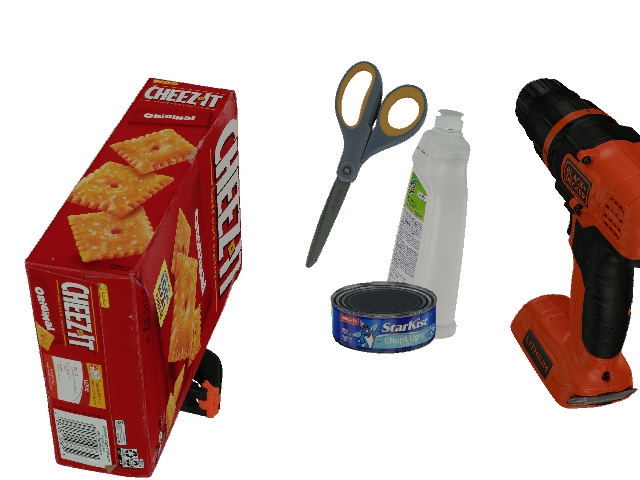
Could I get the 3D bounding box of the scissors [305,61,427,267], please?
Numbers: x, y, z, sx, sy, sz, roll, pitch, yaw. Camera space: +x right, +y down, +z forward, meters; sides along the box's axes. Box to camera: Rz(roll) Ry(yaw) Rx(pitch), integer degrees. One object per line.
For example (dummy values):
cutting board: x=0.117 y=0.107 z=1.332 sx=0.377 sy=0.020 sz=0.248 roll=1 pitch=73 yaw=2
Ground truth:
scissors: x=0.045 y=-0.069 z=0.989 sx=0.096 sy=0.202 sz=0.016 roll=5 pitch=-12 yaw=8

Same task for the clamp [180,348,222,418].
clamp: x=-0.139 y=0.106 z=0.984 sx=0.172 sy=0.039 sz=0.120 roll=26 pitch=42 yaw=34

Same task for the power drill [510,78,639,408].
power drill: x=0.171 y=0.003 z=0.715 sx=0.057 sy=0.188 sz=0.184 roll=-8 pitch=35 yaw=-10

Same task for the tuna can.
tuna can: x=0.051 y=0.062 z=0.862 sx=0.086 sy=0.034 sz=0.086 roll=-1 pitch=15 yaw=0

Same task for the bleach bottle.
bleach bottle: x=0.130 y=-0.021 z=1.213 sx=0.068 sy=0.251 sz=0.103 roll=0 pitch=21 yaw=-23

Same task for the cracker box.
cracker box: x=-0.108 y=0.018 z=0.688 sx=0.072 sy=0.164 sz=0.213 roll=9 pitch=37 yaw=8
